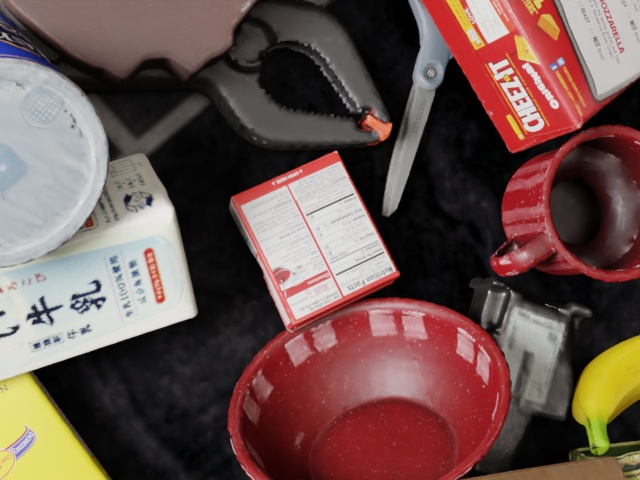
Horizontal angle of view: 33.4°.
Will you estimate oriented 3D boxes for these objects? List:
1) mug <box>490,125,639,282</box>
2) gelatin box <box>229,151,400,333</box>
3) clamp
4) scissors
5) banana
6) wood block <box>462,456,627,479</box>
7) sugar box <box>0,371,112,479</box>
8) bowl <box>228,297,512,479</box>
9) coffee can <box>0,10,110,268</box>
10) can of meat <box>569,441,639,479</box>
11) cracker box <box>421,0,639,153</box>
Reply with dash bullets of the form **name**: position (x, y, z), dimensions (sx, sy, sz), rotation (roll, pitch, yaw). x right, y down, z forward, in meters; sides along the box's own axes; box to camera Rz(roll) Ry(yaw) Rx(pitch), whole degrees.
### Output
- **mug**: position (0.155, -0.013, 0.663), dimensions (0.117, 0.082, 0.093), rotation (-36, 95, -12)
- **gelatin box**: position (-0.004, 0.001, 0.650), dimensions (0.073, 0.030, 0.089), rotation (-25, 83, -12)
- **clamp**: position (-0.055, -0.110, 0.647), dimensions (0.210, 0.036, 0.164), rotation (38, 84, -7)
- **scissors**: position (0.089, -0.112, 0.689), dimensions (0.096, 0.016, 0.202), rotation (3, 86, -12)
- **banana**: position (0.232, 0.085, 0.686), dimensions (0.197, 0.037, 0.070), rotation (-17, 49, -22)
- **wood block**: position (0.102, 0.178, 0.568), dimensions (0.090, 0.205, 0.091), rotation (-36, 64, 28)
- **sugar box**: position (-0.156, 0.164, 0.603), dimensions (0.093, 0.048, 0.176), rotation (-37, 94, -13)
- **bowl**: position (0.032, 0.106, 0.614), dimensions (0.162, 0.162, 0.055), rotation (-26, 129, -13)
- **coffee can**: position (-0.178, -0.061, 0.543), dimensions (0.102, 0.140, 0.103), rotation (-14, 121, -25)
- **can of meat**: position (0.212, 0.172, 0.679), dimensions (0.102, 0.057, 0.084), rotation (-4, 85, -13)
- **cracker box**: position (0.158, -0.178, 0.652), dimensions (0.213, 0.072, 0.164), rotation (-37, 99, -29)
